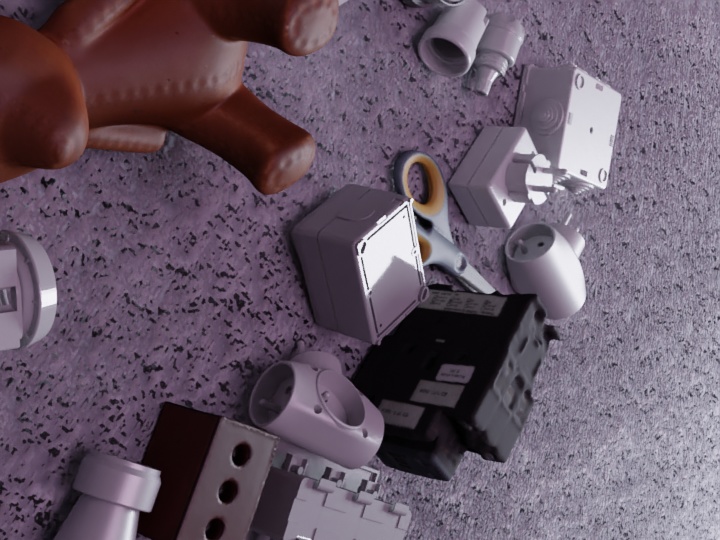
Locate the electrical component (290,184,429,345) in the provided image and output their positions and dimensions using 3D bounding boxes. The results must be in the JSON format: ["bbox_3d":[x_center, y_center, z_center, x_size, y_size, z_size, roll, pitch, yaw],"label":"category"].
[{"bbox_3d":[0.000,0.000,0.705,0.062,0.061,0.096,-42,134,-37],"label":"electrical component"}]

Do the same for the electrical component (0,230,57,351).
[{"bbox_3d":[-0.179,0.012,0.499,0.057,0.058,0.078,-9,103,-45],"label":"electrical component"}]

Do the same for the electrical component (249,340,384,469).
[{"bbox_3d":[-0.028,0.078,0.685,0.077,0.044,0.079,32,33,-33],"label":"electrical component"}]

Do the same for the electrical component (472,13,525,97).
[{"bbox_3d":[0.100,-0.160,0.809,0.035,0.035,0.061,30,76,-47],"label":"electrical component"}]

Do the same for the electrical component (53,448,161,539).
[{"bbox_3d":[-0.135,0.129,0.578,0.045,0.045,0.055,31,72,-47],"label":"electrical component"}]

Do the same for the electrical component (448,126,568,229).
[{"bbox_3d":[0.120,-0.069,0.814,0.065,0.077,0.047,-57,134,-26],"label":"electrical component"}]

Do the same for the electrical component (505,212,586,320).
[{"bbox_3d":[0.162,-0.012,0.898,0.079,0.044,0.077,-58,134,-25],"label":"electrical component"}]

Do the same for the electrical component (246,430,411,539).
[{"bbox_3d":[-0.026,0.158,0.695,0.121,0.063,0.078,30,74,-47],"label":"electrical component"}]

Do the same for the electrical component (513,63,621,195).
[{"bbox_3d":[0.171,-0.116,0.887,0.100,0.048,0.099,13,87,-49],"label":"electrical component"}]

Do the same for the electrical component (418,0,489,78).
[{"bbox_3d":[0.068,-0.167,0.768,0.040,0.040,0.046,56,51,-38],"label":"electrical component"}]

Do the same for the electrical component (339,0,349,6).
[{"bbox_3d":[-0.037,-0.187,0.632,0.080,0.051,0.080,-11,105,-48],"label":"electrical component"}]
